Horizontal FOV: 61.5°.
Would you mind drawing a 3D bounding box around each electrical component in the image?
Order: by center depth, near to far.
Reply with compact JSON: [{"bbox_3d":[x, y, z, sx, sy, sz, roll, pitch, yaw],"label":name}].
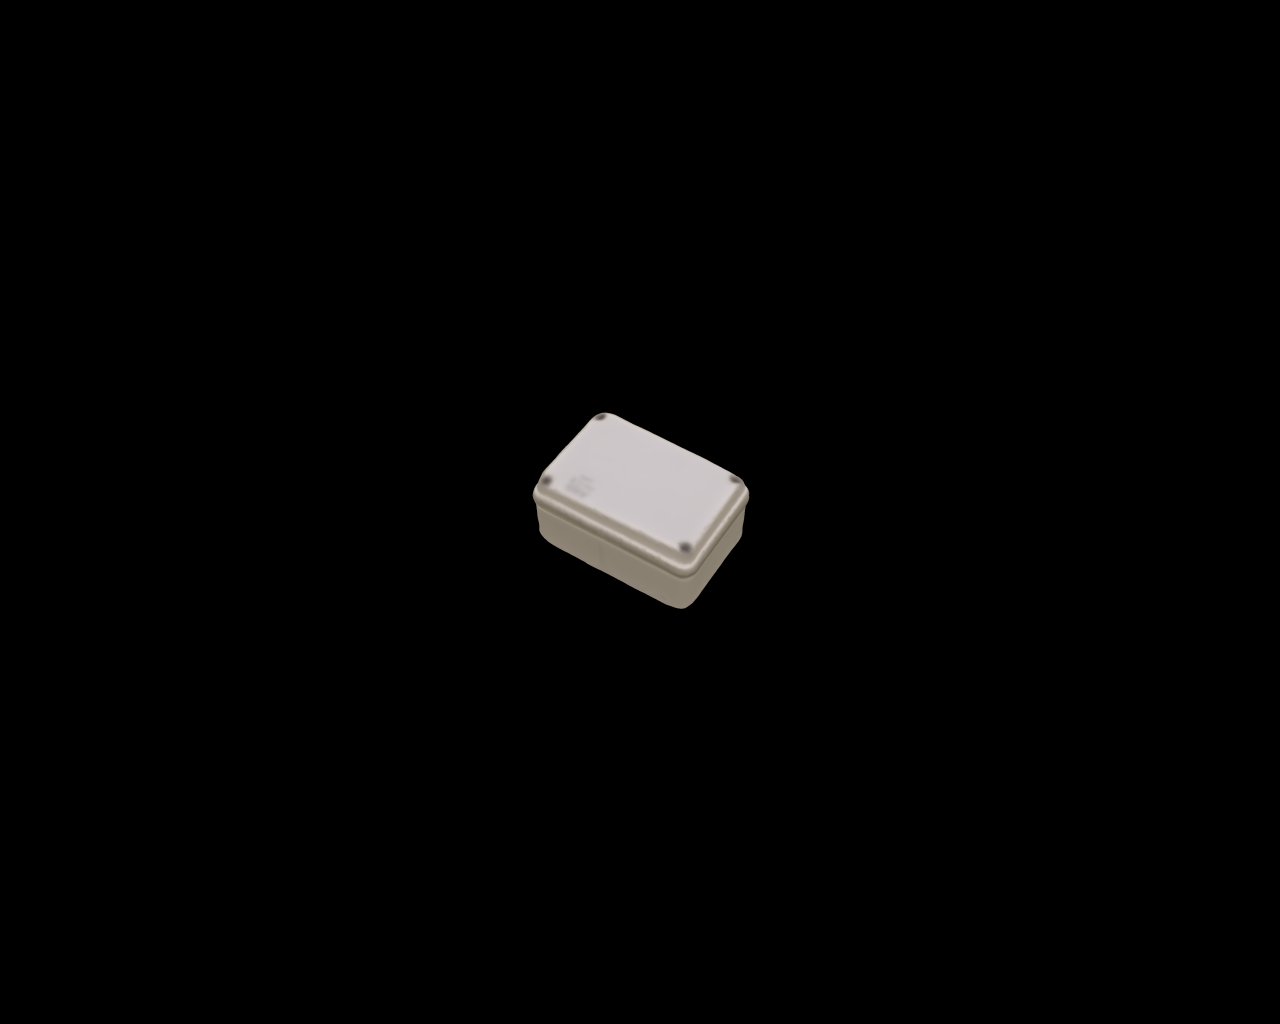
[{"bbox_3d":[0.001,-0.003,0.650,0.113,0.078,0.057,27,-33,19],"label":"electrical component"}]
